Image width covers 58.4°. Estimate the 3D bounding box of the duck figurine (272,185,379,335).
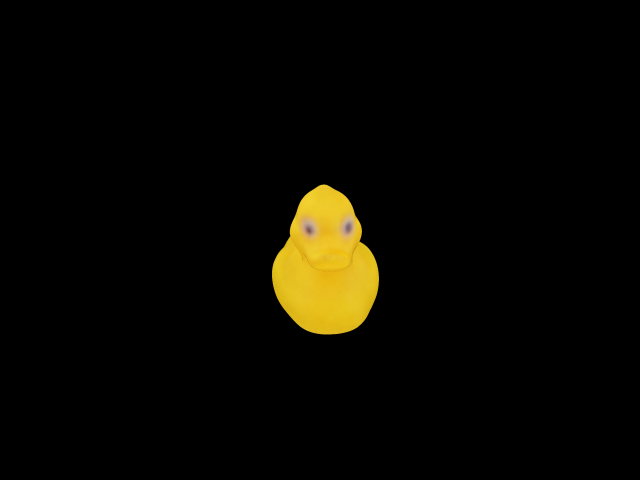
[{"bbox_3d":[0.004,0.001,0.400,0.077,0.086,0.104,-3,37,-4],"label":"duck figurine"}]
